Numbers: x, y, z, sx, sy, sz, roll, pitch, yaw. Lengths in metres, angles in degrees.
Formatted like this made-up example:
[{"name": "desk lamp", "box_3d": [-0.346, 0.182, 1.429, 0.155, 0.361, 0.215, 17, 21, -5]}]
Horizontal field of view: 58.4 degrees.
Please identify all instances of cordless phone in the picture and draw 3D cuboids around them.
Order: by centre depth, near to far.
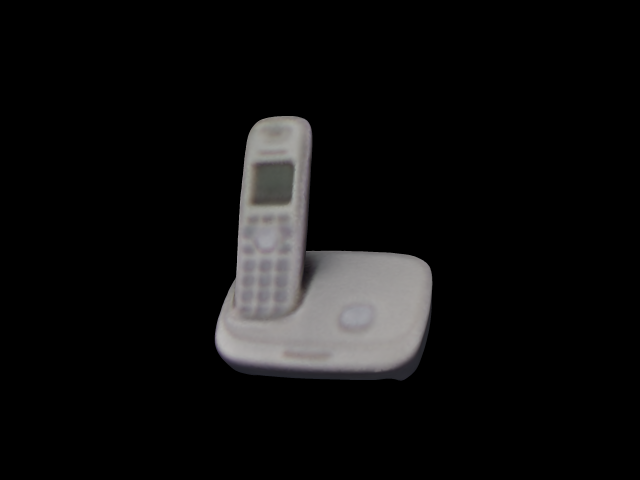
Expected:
[{"name": "cordless phone", "box_3d": [0.004, 0.001, 0.400, 0.147, 0.185, 0.094, 0, 0, 16]}]
